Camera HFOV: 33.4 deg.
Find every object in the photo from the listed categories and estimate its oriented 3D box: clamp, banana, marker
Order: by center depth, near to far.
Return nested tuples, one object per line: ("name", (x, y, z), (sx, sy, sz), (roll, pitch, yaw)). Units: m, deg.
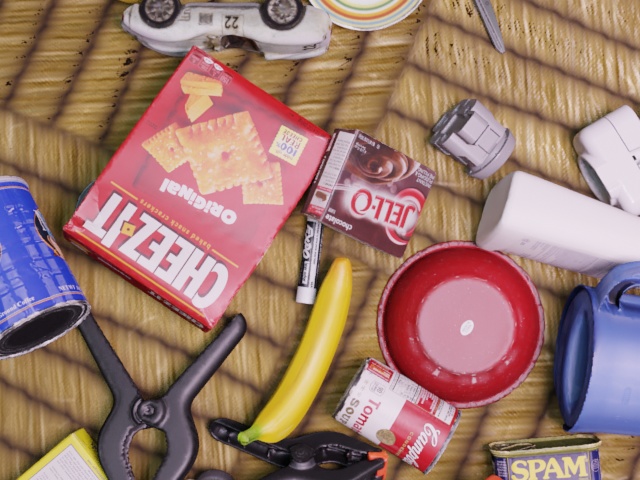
("clamp", (-0.026, 0.204, 0.994), (0.171, 0.120, 0.039), (-3, 130, -15))
("banana", (-0.012, 0.112, 0.998), (0.037, 0.069, 0.197), (23, 74, 16))
("clamp", (-0.148, 0.157, 0.999), (0.164, 0.036, 0.210), (-4, 70, 2))
("marker", (-0.007, 0.001, 1.029), (0.020, 0.020, 0.121), (7, 87, 3))

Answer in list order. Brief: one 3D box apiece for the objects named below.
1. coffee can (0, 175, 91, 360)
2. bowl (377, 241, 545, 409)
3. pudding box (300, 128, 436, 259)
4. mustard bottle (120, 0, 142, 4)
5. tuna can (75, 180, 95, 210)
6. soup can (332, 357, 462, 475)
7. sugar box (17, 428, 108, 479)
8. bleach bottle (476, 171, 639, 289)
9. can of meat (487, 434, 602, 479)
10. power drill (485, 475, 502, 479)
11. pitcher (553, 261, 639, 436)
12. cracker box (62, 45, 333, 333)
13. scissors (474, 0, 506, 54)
("coffee can", (-0.290, 0.026, 0.989), (0.103, 0.103, 0.140), (-31, 77, 0))
("bowl", (0.134, 0.080, 1.000), (0.162, 0.055, 0.162), (0, 87, 3))
("pudding box", (0.047, -0.043, 0.991), (0.113, 0.039, 0.090), (24, 86, -36))
("mustard bottle", (-0.193, -0.281, 1.036), (0.191, 0.058, 0.096), (8, 86, 3))
("tuna can", (-0.193, -0.022, 1.032), (0.086, 0.034, 0.086), (0, 86, 3))
("soup can", (0.071, 0.162, 0.991), (0.102, 0.068, 0.068), (31, 88, 4))
("sugar box", (-0.268, 0.271, 1.012), (0.176, 0.048, 0.093), (-39, 87, 3))
("bleach bottle", (0.278, 0.010, 0.986), (0.251, 0.103, 0.068), (19, 78, -3))
("can of meat", (0.210, 0.229, 0.987), (0.102, 0.057, 0.084), (-5, 89, 3))
("power drill", (0.135, 0.305, 0.956), (0.184, 0.057, 0.188), (30, 114, 10))
("pitcher", (0.340, 0.110, 0.949), (0.243, 0.149, 0.145), (6, 76, 0))
("cracker box", (-0.110, -0.047, 0.987), (0.164, 0.072, 0.213), (34, 78, -4))
("scissors", (0.123, -0.277, 1.030), (0.096, 0.016, 0.202), (-6, 85, -22))
